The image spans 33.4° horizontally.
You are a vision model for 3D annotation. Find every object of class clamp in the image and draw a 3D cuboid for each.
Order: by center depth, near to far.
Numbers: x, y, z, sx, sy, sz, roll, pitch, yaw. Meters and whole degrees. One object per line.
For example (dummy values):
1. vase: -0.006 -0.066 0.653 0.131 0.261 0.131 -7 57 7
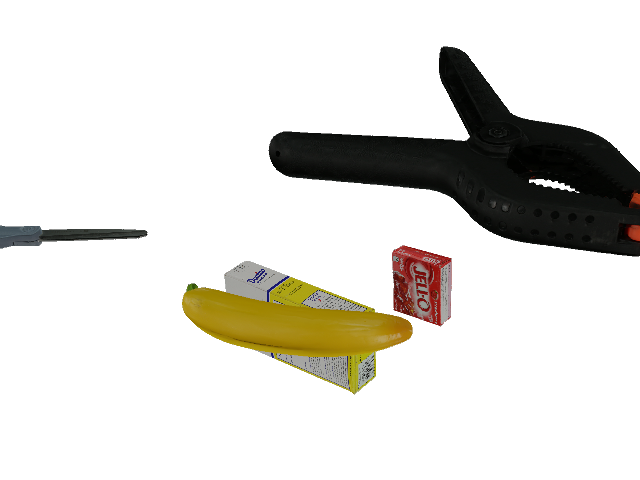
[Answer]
1. clamp: 0.086 -0.042 0.587 0.164 0.036 0.210 -27 43 -29

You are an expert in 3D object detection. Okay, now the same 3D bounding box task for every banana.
1. banana: -0.031 0.060 0.825 0.198 0.037 0.069 11 31 20

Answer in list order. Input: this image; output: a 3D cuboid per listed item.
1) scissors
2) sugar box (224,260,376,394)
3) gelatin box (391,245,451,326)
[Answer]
1. scissors: -0.252 0.003 0.871 0.202 0.016 0.096 5 25 7
2. sugar box: -0.023 0.091 1.156 0.176 0.093 0.048 22 39 34
3. gelatin box: 0.129 0.057 1.359 0.073 0.089 0.030 17 34 35
